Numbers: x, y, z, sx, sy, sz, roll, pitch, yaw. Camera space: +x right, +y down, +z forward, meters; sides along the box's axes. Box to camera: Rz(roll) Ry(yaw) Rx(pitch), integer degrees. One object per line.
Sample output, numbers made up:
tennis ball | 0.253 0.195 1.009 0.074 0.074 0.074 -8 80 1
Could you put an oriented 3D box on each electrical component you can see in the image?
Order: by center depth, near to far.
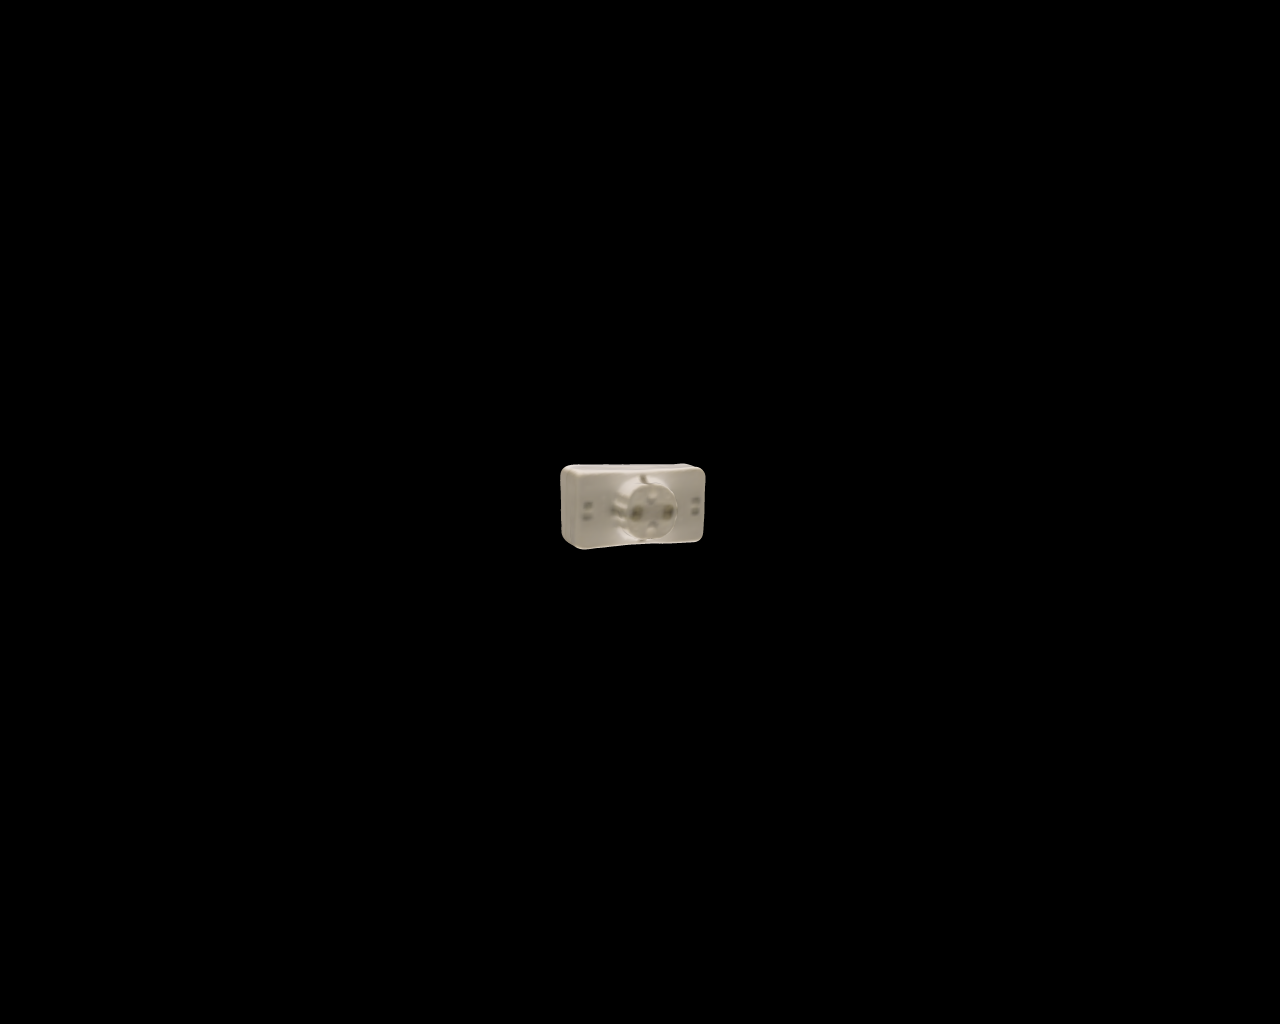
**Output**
electrical component | 0.001 -0.003 0.650 0.083 0.047 0.076 -2 8 -18
